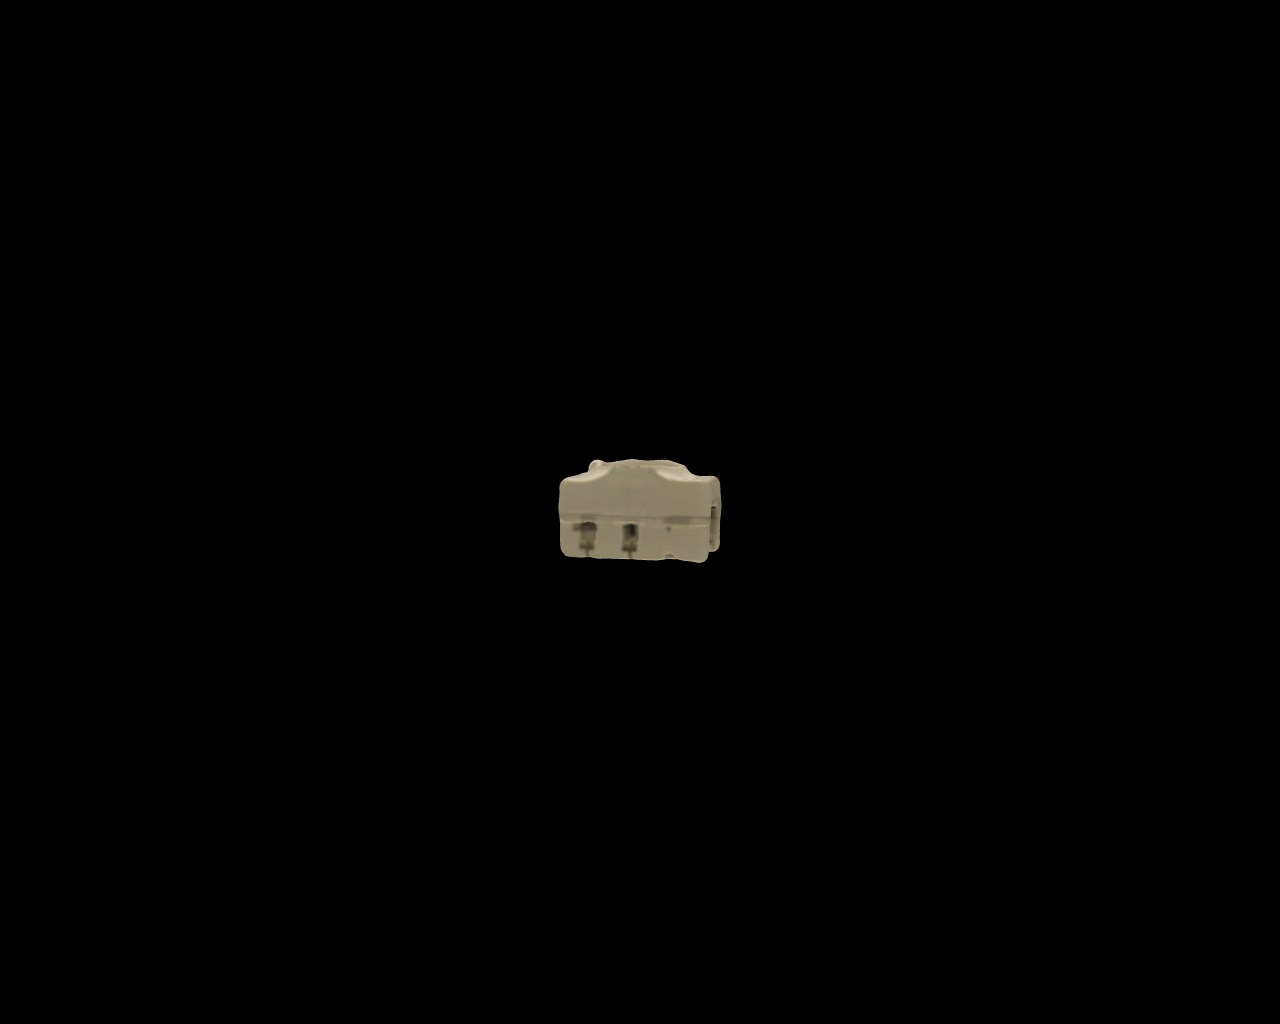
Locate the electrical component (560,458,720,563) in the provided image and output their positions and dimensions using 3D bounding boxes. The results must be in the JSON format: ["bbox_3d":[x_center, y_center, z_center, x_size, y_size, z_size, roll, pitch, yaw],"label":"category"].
[{"bbox_3d":[0.001,-0.003,0.650,0.089,0.055,0.050,2,8,14],"label":"electrical component"}]
